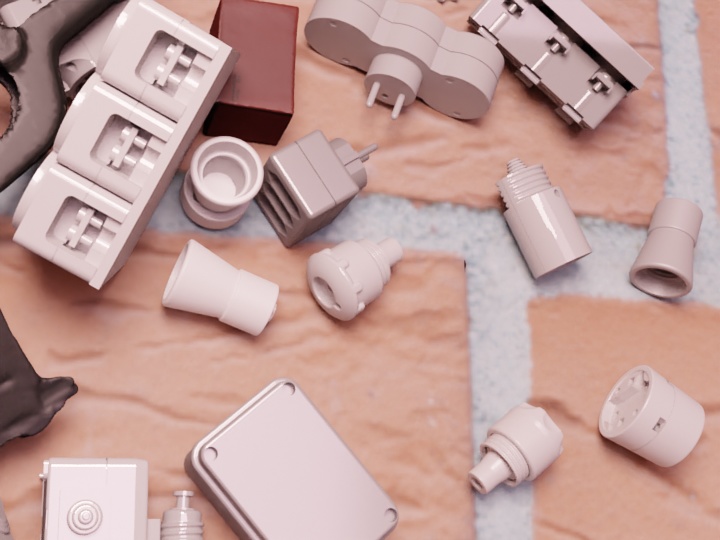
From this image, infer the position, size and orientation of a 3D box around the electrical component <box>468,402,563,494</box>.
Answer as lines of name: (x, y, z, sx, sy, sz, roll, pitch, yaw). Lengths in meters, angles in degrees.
electrical component: (0.097, 0.118, 0.689, 0.062, 0.043, 0.043, -36, 88, -22)

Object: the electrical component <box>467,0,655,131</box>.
electrical component: (0.139, -0.159, 0.765, 0.121, 0.078, 0.063, 42, 97, -3)

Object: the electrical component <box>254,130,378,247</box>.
electrical component: (-0.022, -0.060, 0.689, 0.077, 0.066, 0.047, -32, 86, -23)

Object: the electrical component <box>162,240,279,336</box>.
electrical component: (-0.083, 0.014, 0.663, 0.065, 0.044, 0.044, 24, 69, -15)

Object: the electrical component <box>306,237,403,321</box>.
electrical component: (0.000, 0.000, 0.692, 0.062, 0.048, 0.048, -31, 86, -30)

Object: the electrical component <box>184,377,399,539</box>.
electrical component: (-0.041, 0.129, 0.634, 0.078, 0.057, 0.113, -39, 89, -23)

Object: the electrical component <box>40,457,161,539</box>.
electrical component: (-0.141, 0.135, 0.579, 0.061, 0.096, 0.061, 3, 74, -17)

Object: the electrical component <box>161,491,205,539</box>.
electrical component: (-0.103, 0.166, 0.613, 0.040, 0.040, 0.078, 6, 73, -16)

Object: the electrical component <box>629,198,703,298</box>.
electrical component: (0.222, -0.018, 0.768, 0.044, 0.044, 0.065, 27, 64, -9)

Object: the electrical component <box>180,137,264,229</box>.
electrical component: (-0.087, -0.053, 0.672, 0.045, 0.055, 0.045, 5, 74, -16)

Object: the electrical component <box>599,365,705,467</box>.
electrical component: (0.196, 0.099, 0.720, 0.047, 0.055, 0.055, 32, 68, -10)

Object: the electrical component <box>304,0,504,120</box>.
electrical component: (0.026, -0.137, 0.733, 0.138, 0.052, 0.073, 24, 69, -10)

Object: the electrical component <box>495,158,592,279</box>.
electrical component: (0.123, -0.039, 0.741, 0.043, 0.043, 0.081, -22, 82, -22)

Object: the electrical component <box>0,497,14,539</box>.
electrical component: (-0.220, 0.146, 0.557, 0.080, 0.080, 0.051, -27, 42, -22)

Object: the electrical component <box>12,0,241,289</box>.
electrical component: (-0.134, -0.075, 0.614, 0.062, 0.089, 0.150, 29, 97, -7)

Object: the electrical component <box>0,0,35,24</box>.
electrical component: (-0.236, -0.186, 0.658, 0.096, 0.062, 0.061, -34, 86, -24)

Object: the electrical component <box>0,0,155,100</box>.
electrical component: (-0.171, -0.144, 0.674, 0.089, 0.050, 0.055, -28, 85, -22)
